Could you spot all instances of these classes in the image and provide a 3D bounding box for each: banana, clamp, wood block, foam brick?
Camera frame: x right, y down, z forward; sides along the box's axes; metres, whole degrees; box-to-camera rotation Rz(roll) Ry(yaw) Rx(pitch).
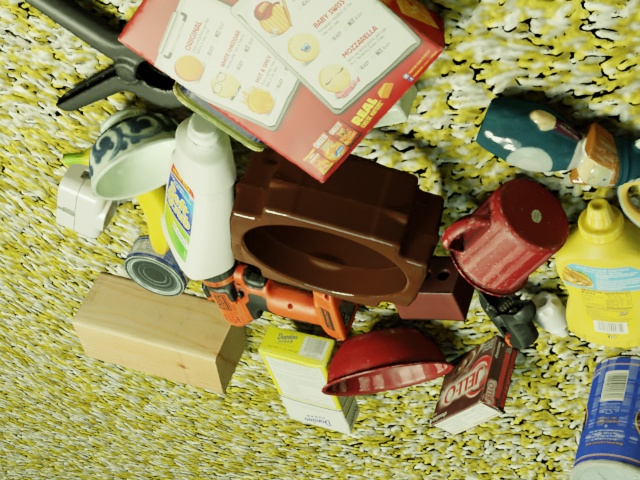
[{"bbox_3d":[-0.207,-0.054,1.215,0.070,0.037,0.197,-20,137,18],"label":"banana"},{"bbox_3d":[-0.189,-0.169,1.053,0.210,0.036,0.165,16,145,7],"label":"clamp"},{"bbox_3d":[0.198,0.074,1.118,0.171,0.039,0.120,50,-176,-47],"label":"clamp"},{"bbox_3d":[-0.213,0.124,1.432,0.206,0.090,0.091,13,144,15],"label":"wood block"},{"bbox_3d":[0.123,0.053,1.166,0.078,0.053,0.051,-1,140,30],"label":"foam brick"}]

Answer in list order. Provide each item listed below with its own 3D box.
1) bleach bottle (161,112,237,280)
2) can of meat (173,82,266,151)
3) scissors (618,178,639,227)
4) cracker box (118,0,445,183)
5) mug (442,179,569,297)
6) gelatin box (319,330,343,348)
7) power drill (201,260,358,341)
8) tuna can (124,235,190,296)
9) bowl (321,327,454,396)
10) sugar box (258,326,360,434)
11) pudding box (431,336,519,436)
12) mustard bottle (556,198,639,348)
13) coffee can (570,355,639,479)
[{"bbox_3d":[-0.123,-0.056,1.098,0.068,0.102,0.251,-20,156,-17],"label":"bleach bottle"},{"bbox_3d":[-0.068,-0.145,0.974,0.102,0.057,0.084,33,119,-16],"label":"can of meat"},{"bbox_3d":[0.324,0.013,0.969,0.096,0.016,0.202,9,126,39],"label":"scissors"},{"bbox_3d":[-0.029,-0.174,0.879,0.213,0.072,0.164,34,120,-15],"label":"cracker box"},{"bbox_3d":[0.171,-0.006,1.012,0.117,0.093,0.082,4,149,-25],"label":"mug"},{"bbox_3d":[0.019,0.160,1.397,0.073,0.030,0.089,27,147,-3],"label":"gelatin box"},{"bbox_3d":[-0.056,0.050,1.267,0.188,0.057,0.184,10,148,23],"label":"power drill"},{"bbox_3d":[-0.203,0.034,1.349,0.086,0.033,0.086,16,146,11],"label":"tuna can"},{"bbox_3d":[0.077,0.143,1.278,0.162,0.055,0.162,-9,163,-3],"label":"bowl"},{"bbox_3d":[-0.011,0.182,1.377,0.093,0.048,0.176,12,148,23],"label":"sugar box"},{"bbox_3d":[0.183,0.175,1.266,0.039,0.090,0.114,29,147,-10],"label":"pudding box"},{"bbox_3d":[0.279,0.029,1.032,0.096,0.058,0.191,4,143,25],"label":"mustard bottle"},{"bbox_3d":[0.341,0.214,1.179,0.103,0.140,0.103,16,146,11],"label":"coffee can"}]
